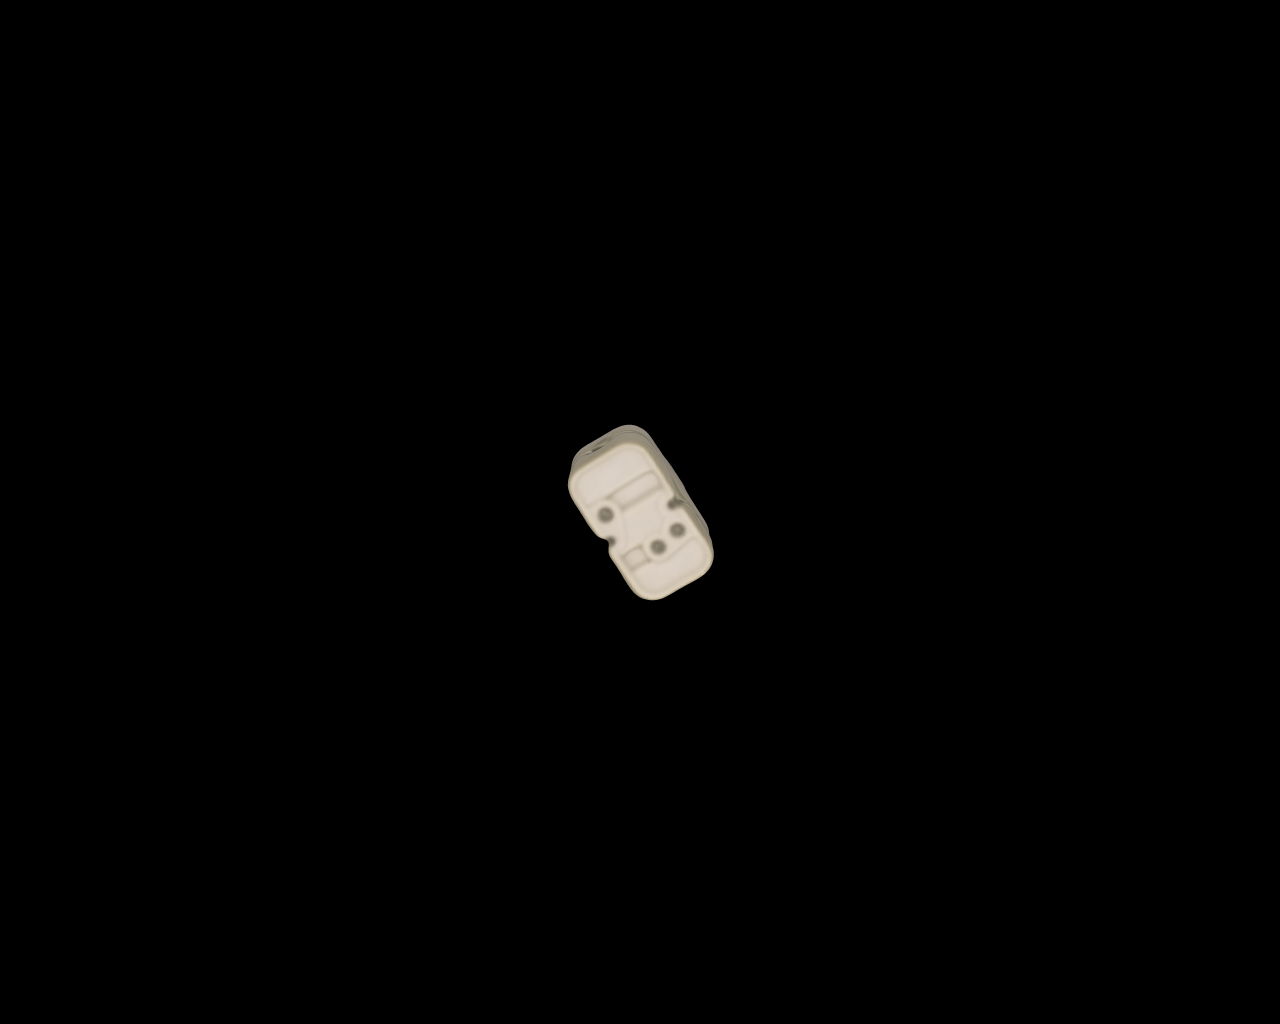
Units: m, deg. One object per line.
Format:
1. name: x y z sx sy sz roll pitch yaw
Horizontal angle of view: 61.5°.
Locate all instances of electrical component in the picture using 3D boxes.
1. electrical component: 0.001 -0.003 0.650 0.053 0.095 0.059 -30 16 9
